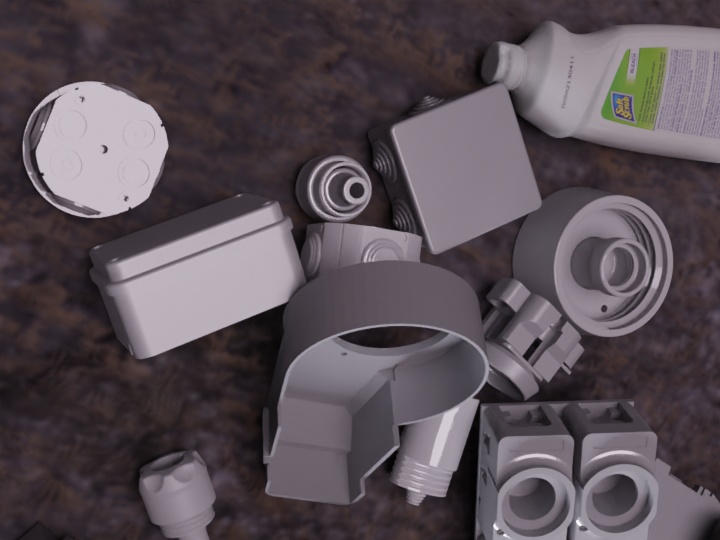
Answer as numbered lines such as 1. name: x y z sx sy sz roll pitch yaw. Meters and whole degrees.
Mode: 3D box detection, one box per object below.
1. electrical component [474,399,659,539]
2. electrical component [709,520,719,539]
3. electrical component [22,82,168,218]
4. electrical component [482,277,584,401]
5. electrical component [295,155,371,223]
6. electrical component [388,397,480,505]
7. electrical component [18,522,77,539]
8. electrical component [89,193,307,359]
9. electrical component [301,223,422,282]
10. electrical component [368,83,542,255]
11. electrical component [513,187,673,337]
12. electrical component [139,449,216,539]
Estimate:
1. electrical component: 0.136 0.187 0.730 0.105 0.060 0.186 -1 107 -6
2. electrical component: 0.277 0.225 0.836 0.044 0.044 0.065 -13 95 -21
3. electrical component: -0.153 -0.070 0.625 0.080 0.051 0.080 -2 96 -22
4. electrical component: 0.110 0.052 0.741 0.078 0.058 0.057 44 76 -20
5. electrical component: -0.013 -0.051 0.677 0.043 0.062 0.043 -2 96 -22
6. electrical component: 0.048 0.120 0.730 0.043 0.043 0.081 19 88 -23
7. electrical component: -0.140 0.242 0.632 0.060 0.105 0.186 -41 108 -14
8. electrical component: -0.097 0.000 0.640 0.113 0.078 0.057 -22 106 -19
9. electrical component: 0.000 0.000 0.680 0.080 0.080 0.051 8 87 -23
10. electrical component: 0.061 -0.068 0.713 0.100 0.048 0.099 -24 104 -18
11. electrical component: 0.169 -0.004 0.758 0.108 0.060 0.108 -2 96 -22
12. electrical component: -0.110 0.147 0.668 0.043 0.043 0.062 -21 104 -19
